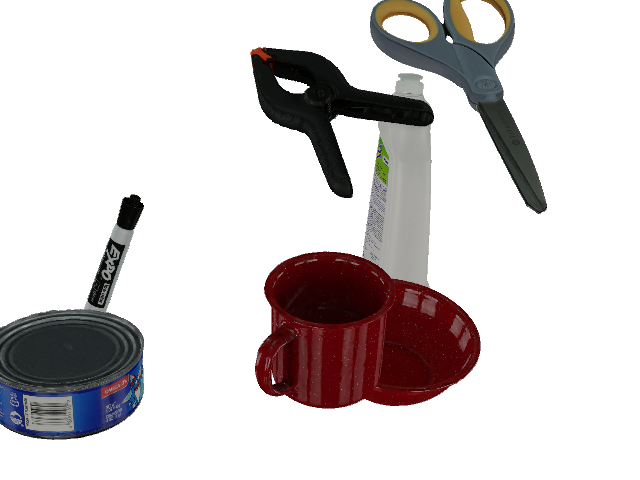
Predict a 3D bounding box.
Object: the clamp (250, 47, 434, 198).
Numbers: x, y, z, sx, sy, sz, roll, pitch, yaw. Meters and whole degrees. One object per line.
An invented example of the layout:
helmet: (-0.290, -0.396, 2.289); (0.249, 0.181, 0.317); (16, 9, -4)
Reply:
clamp: (0.012, -0.121, 0.939); (0.120, 0.171, 0.039); (-32, -25, -25)

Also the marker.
marker: (-0.176, 0.015, 0.910); (0.020, 0.121, 0.020); (20, 22, -9)

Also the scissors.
scissors: (0.073, -0.088, 0.601); (0.096, 0.201, 0.016); (3, -45, 5)

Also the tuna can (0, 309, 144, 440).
tuna can: (-0.139, 0.072, 0.584); (0.086, 0.034, 0.086); (2, 24, -1)

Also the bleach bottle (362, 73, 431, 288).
bleach bottle: (0.094, -0.063, 1.223); (0.068, 0.251, 0.103); (-3, 23, -16)

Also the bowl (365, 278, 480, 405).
bowl: (0.067, 0.105, 1.008); (0.162, 0.055, 0.162); (5, 36, -4)

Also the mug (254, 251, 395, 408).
mug: (-0.002, 0.072, 0.766); (0.093, 0.081, 0.117); (25, 40, 31)
